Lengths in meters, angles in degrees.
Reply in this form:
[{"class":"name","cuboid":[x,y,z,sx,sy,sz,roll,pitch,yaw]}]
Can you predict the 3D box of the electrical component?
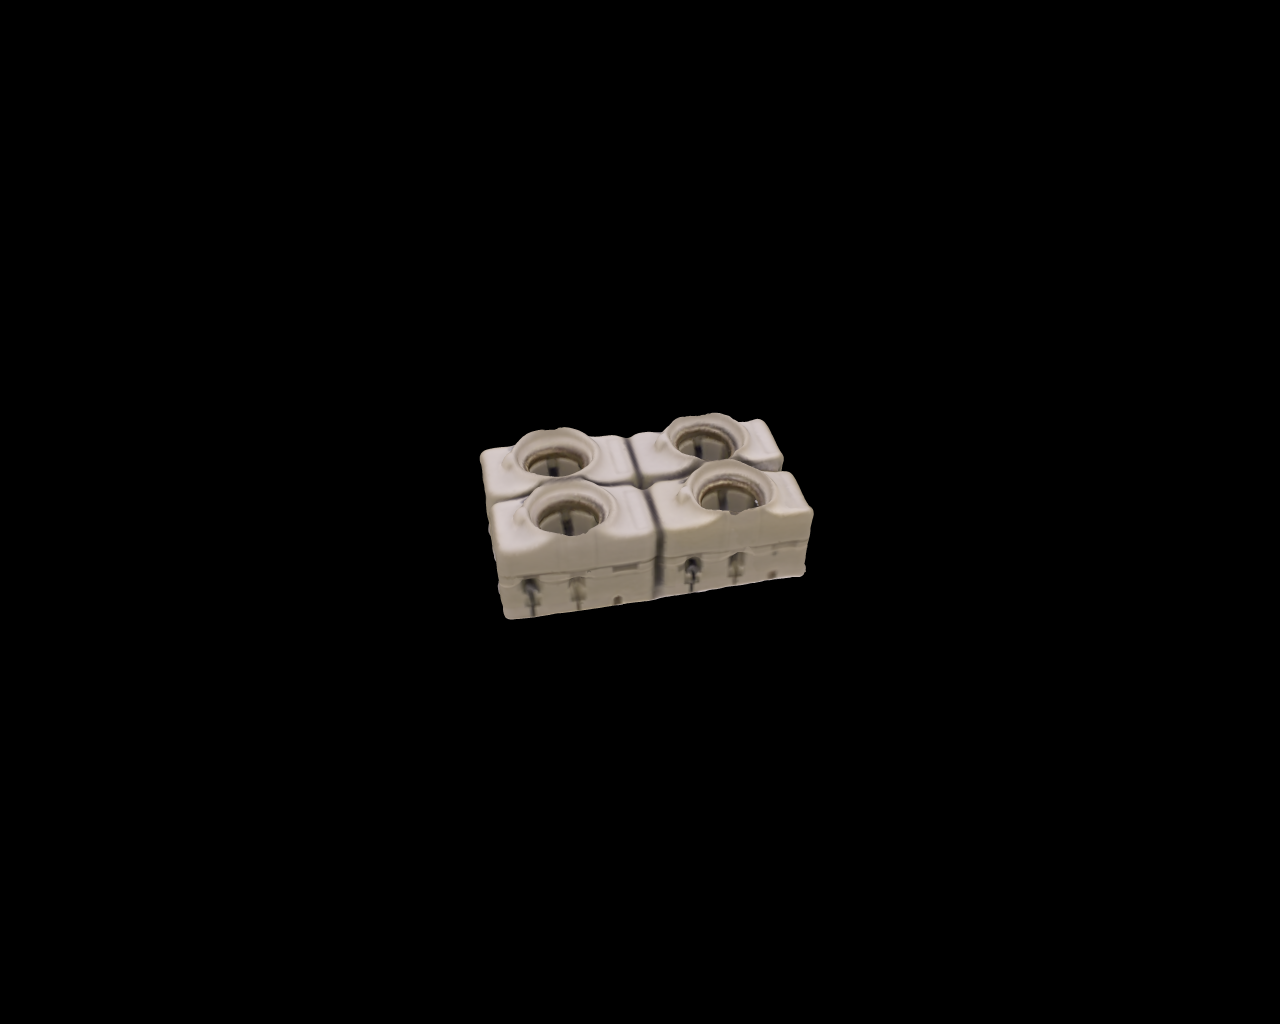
[{"class":"electrical component","cuboid":[0.001,-0.003,0.650,0.186,0.060,0.105,-7,39,-9]}]
